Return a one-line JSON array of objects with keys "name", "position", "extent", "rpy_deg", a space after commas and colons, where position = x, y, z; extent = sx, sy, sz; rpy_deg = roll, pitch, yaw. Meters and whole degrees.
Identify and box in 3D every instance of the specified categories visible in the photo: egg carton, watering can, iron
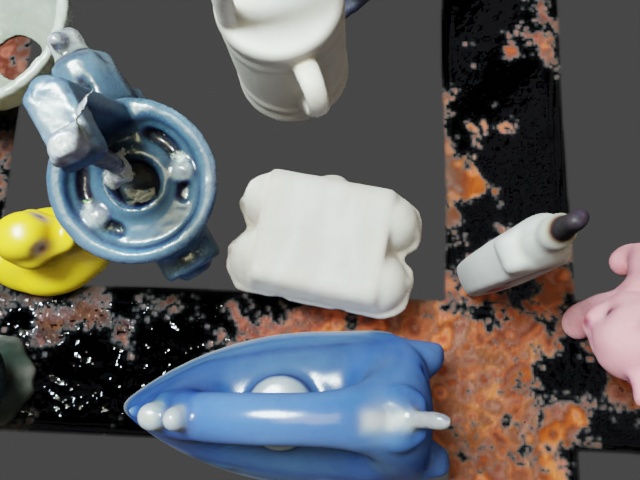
[{"name": "egg carton", "position": [0.004, 0.002, 0.462], "extent": [0.150, 0.069, 0.107], "rpy_deg": [10, 79, 5]}, {"name": "watering can", "position": [-0.035, -0.181, 0.439], "extent": [0.101, 0.194, 0.172], "rpy_deg": [-44, 79, -6]}, {"name": "iron", "position": [-0.035, 0.122, 0.402], "extent": [0.258, 0.141, 0.119], "rpy_deg": [-2, 78, 3]}]

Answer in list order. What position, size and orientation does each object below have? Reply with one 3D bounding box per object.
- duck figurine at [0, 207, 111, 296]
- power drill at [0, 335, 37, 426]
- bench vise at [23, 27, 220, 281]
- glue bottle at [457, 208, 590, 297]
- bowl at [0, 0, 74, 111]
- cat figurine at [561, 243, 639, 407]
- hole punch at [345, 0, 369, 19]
[{"name": "duck figurine", "position": [-0.233, 0.004, 0.466], "extent": [0.104, 0.086, 0.077], "rpy_deg": [-10, 77, 1]}, {"name": "power drill", "position": [-0.308, 0.097, 0.387], "extent": [0.229, 0.208, 0.075], "rpy_deg": [-1, 78, 3]}, {"name": "bench vise", "position": [-0.164, -0.071, 0.409], "extent": [0.207, 0.220, 0.121], "rpy_deg": [42, 83, 11]}, {"name": "glue bottle", "position": [0.147, 0.006, 0.401], "extent": [0.078, 0.173, 0.037], "rpy_deg": [-22, 77, -1]}, {"name": "bowl", "position": [-0.291, -0.181, 0.514], "extent": [0.167, 0.075, 0.167], "rpy_deg": [-1, 78, 3]}, {"name": "cat figurine", "position": [0.236, 0.053, 0.414], "extent": [0.067, 0.118, 0.128], "rpy_deg": [38, 82, 10]}, {"name": "hole punch", "position": [0.022, -0.275, 0.509], "extent": [0.101, 0.091, 0.108], "rpy_deg": [-37, 78, -5]}]
